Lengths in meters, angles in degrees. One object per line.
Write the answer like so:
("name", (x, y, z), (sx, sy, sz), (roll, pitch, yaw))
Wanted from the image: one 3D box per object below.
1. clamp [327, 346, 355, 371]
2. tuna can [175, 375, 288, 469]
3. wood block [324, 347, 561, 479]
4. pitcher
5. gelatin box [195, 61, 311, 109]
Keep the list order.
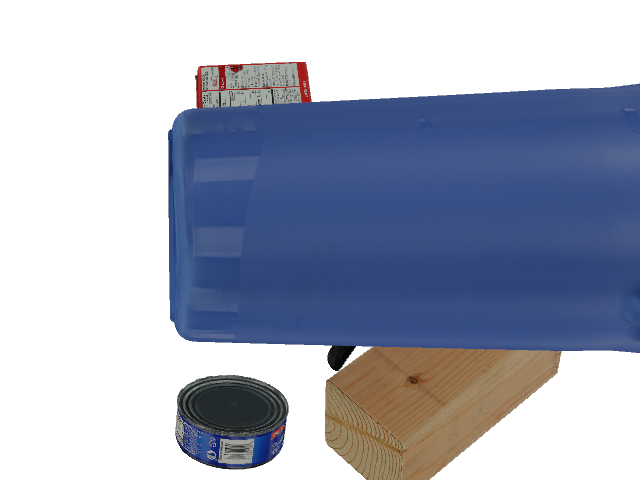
("clamp", (0.075, 0.078, 1.186), (0.120, 0.171, 0.039), (7, -42, 2))
("tuna can", (-0.069, 0.139, 0.821), (0.086, 0.034, 0.086), (6, 22, -3))
("wood block", (0.109, 0.117, 0.915), (0.205, 0.090, 0.091), (-32, 52, -29))
("pitcher", (0.049, -0.015, 0.516), (0.242, 0.145, 0.149), (-1, -6, -8))
("gelatin box", (-0.052, -0.104, 0.826), (0.089, 0.030, 0.073), (-3, 45, -4))
